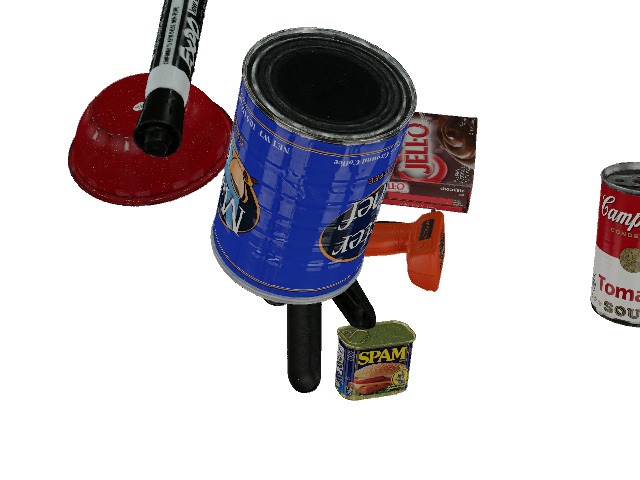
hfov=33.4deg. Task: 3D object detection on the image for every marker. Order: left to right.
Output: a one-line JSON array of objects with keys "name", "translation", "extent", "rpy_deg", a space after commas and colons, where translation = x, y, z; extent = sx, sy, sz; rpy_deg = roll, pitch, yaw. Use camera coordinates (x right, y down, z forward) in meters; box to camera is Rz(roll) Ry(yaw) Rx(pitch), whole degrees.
[{"name": "marker", "translation": [-0.061, -0.077, 0.446], "extent": [0.020, 0.121, 0.020], "rpy_deg": [1, -45, 1]}]

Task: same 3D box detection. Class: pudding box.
[{"name": "pudding box", "translation": [0.100, -0.076, 1.009], "extent": [0.090, 0.039, 0.113], "rpy_deg": [7, 39, 6]}]

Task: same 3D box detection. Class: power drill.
[{"name": "power drill", "translation": [0.036, 0.015, 1.152], "extent": [0.188, 0.057, 0.184], "rpy_deg": [3, 31, 13]}]

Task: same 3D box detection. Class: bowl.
[{"name": "bowl", "translation": [-0.162, -0.107, 0.995], "extent": [0.162, 0.162, 0.055], "rpy_deg": [0, -42, 7]}]

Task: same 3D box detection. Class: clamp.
[{"name": "clamp", "translation": [-0.005, 0.004, 0.872], "extent": [0.036, 0.210, 0.164], "rpy_deg": [-11, 3, 22]}]

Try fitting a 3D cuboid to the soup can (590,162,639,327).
[{"name": "soup can", "translation": [0.229, 0.002, 0.758], "extent": [0.068, 0.102, 0.068], "rpy_deg": [-1, 22, 0]}]

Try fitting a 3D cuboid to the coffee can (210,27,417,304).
[{"name": "coffee can", "translation": [-0.008, -0.044, 0.657], "extent": [0.102, 0.103, 0.140], "rpy_deg": [0, -43, -16]}]

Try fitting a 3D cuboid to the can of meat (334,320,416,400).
[{"name": "can of meat", "translation": [0.070, 0.159, 1.409], "extent": [0.102, 0.084, 0.057], "rpy_deg": [-5, 26, -20]}]
